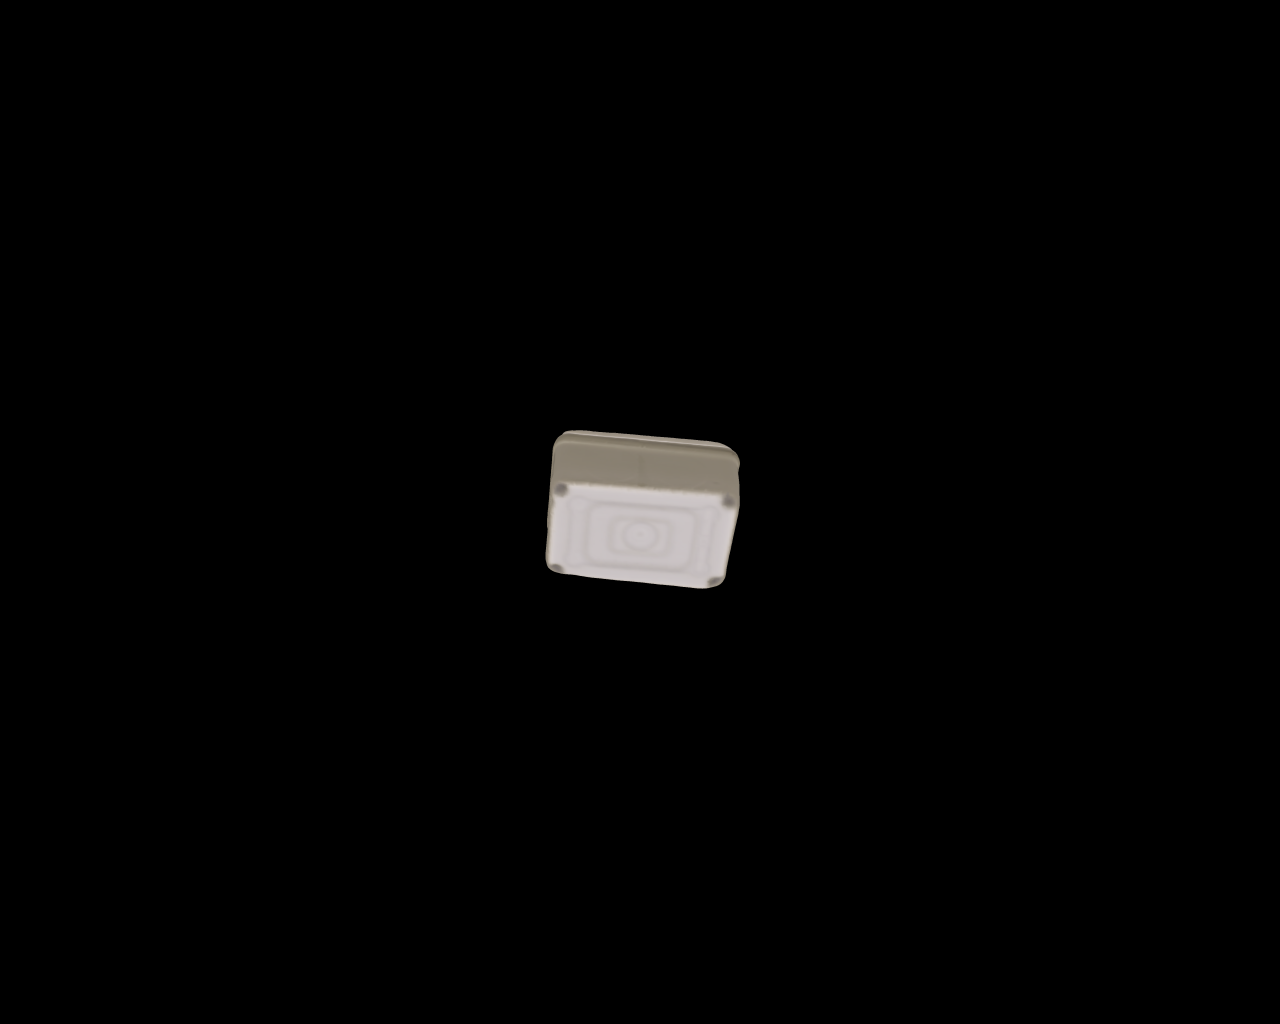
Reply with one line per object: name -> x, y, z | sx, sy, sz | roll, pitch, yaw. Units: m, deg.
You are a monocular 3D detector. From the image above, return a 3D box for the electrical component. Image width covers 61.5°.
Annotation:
electrical component -> 0.001, -0.003, 0.650 | 0.113, 0.078, 0.057 | 5, 37, -4
